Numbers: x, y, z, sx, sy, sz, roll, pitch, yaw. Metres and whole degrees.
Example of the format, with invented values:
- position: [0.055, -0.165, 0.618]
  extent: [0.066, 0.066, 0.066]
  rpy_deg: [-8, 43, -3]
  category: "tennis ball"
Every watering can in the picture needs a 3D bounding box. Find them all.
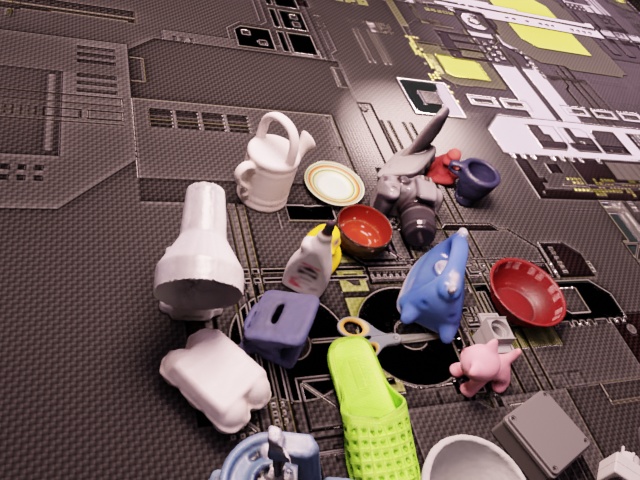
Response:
- position: [-0.084, -0.156, 1.066]
  extent: [0.101, 0.194, 0.173]
  rpy_deg: [29, 45, 5]
  category: "watering can"

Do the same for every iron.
- position: [0.231, 0.054, 1.042]
  extent: [0.118, 0.141, 0.258]
  rpy_deg: [25, 45, 1]
  category: "iron"

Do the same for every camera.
- position: [0.184, -0.063, 1.158]
  extent: [0.143, 0.101, 0.137]
  rpy_deg: [12, 46, -12]
  category: "camera"

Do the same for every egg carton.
- position: [-0.145, 0.197, 0.807]
  extent: [0.150, 0.069, 0.107]
  rpy_deg: [38, 46, 13]
  category: "egg carton"

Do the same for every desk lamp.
- position: [-0.181, 0.033, 0.840]
  extent: [0.118, 0.213, 0.203]
  rpy_deg: [6, 48, -17]
  category: "desk lamp"

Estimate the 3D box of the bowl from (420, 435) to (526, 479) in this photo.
- position: [0.205, 0.364, 0.795]
  extent: [0.168, 0.074, 0.167]
  rpy_deg: [12, 46, -12]
  category: "bowl"

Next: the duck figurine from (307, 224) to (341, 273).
- position: [0.010, 0.004, 1.035]
  extent: [0.077, 0.086, 0.104]
  rpy_deg: [13, 46, -11]
  category: "duck figurine"

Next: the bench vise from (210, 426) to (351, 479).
- position: [-0.020, 0.275, 0.680]
  extent: [0.208, 0.219, 0.121]
  rpy_deg: [1, 49, -21]
  category: "bench vise"

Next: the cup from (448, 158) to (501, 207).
- position: [0.329, -0.126, 1.279]
  extent: [0.118, 0.095, 0.092]
  rpy_deg: [21, 45, -3]
  category: "cup"

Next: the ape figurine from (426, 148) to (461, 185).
- position: [0.290, -0.172, 1.307]
  extent: [0.076, 0.092, 0.077]
  rpy_deg: [-27, 63, -38]
  category: "ape figurine"

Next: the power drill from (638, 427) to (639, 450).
- position: [0.440, 0.391, 0.771]
  extent: [0.076, 0.208, 0.229]
  rpy_deg: [2, 49, -21]
  category: "power drill"

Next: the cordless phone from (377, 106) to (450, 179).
- position: [0.208, -0.198, 1.231]
  extent: [0.094, 0.185, 0.148]
  rpy_deg: [31, 45, 7]
  category: "cordless phone"

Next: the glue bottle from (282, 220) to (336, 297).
- position: [-0.007, 0.027, 0.946]
  extent: [0.078, 0.173, 0.037]
  rpy_deg: [21, 45, -2]
  category: "glue bottle"

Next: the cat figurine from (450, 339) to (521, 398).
- position: [0.274, 0.203, 0.939]
  extent: [0.128, 0.117, 0.067]
  rpy_deg: [-4, 51, -25]
  category: "cat figurine"

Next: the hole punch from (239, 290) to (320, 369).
- position: [-0.063, 0.130, 0.887]
  extent: [0.101, 0.091, 0.109]
  rpy_deg: [24, 45, 0]
  category: "hole punch"
